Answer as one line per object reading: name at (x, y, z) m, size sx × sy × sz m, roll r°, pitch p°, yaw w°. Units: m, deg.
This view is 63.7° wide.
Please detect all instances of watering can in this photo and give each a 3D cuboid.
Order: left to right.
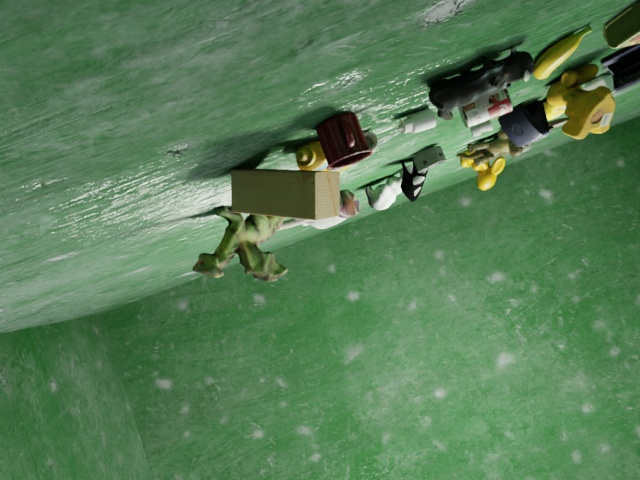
watering can at (0.006, -0.095, 1.893) m, size 0.222 × 0.104 × 0.350 m, roll -24°, pitch 175°, yaw 40°

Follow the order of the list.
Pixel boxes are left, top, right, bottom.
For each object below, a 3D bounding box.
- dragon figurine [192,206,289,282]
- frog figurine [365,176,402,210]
dragon figurine at (-0.169, 0.004, 1.450) m, size 0.413 × 0.245 × 0.120 m, roll -15°, pitch 168°, yaw -34°
frog figurine at (0.260, -0.179, 1.963) m, size 0.159 × 0.125 × 0.136 m, roll -10°, pitch 159°, yaw 19°
